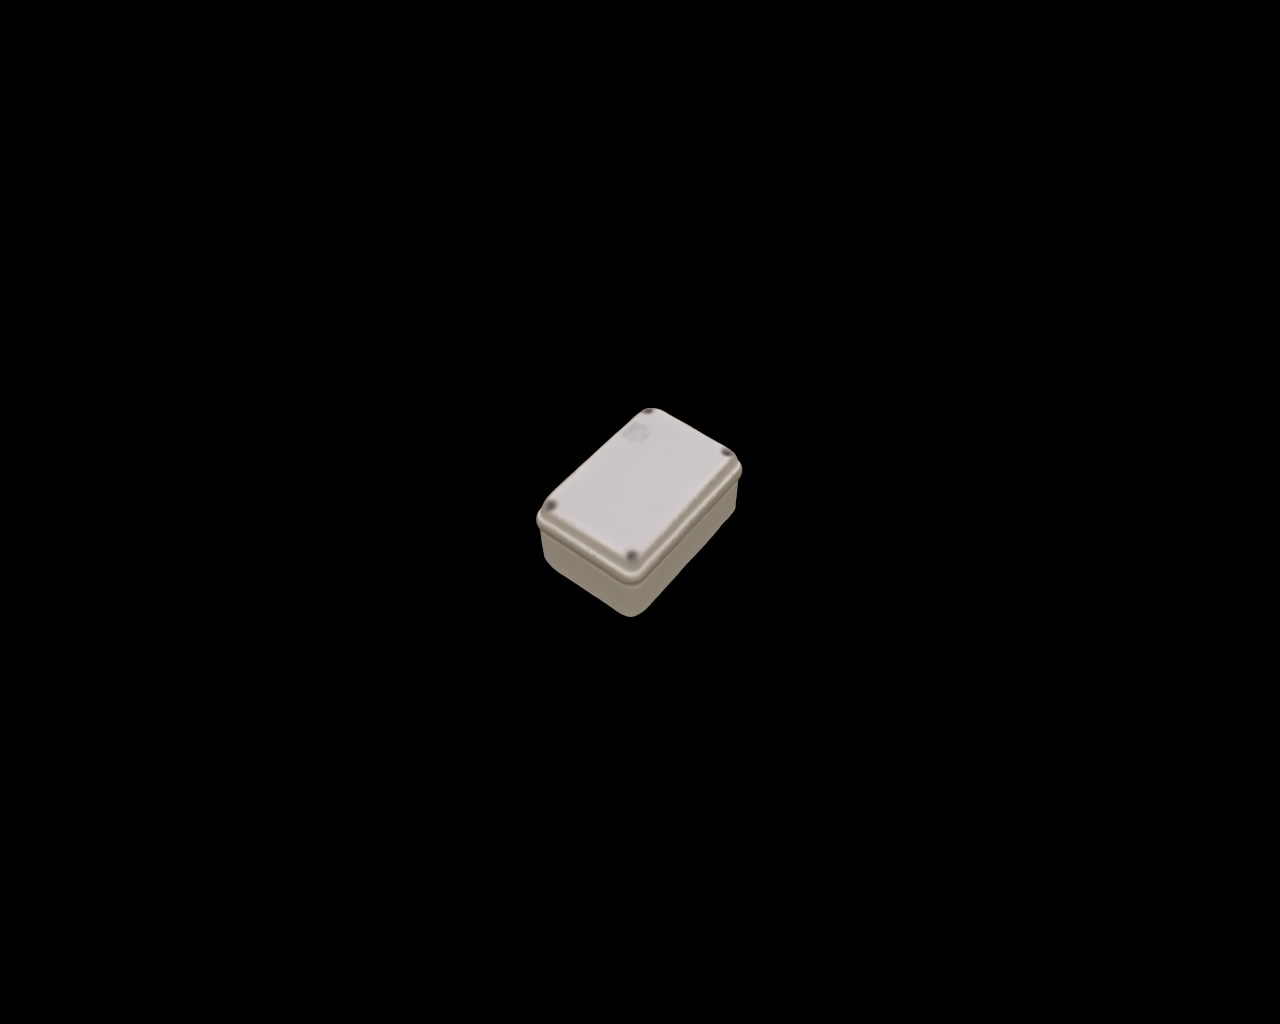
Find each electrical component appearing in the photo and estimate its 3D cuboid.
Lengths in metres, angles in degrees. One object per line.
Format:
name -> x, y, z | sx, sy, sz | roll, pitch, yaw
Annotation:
electrical component -> 0.001, -0.003, 0.650 | 0.078, 0.113, 0.057 | 32, -32, 22
